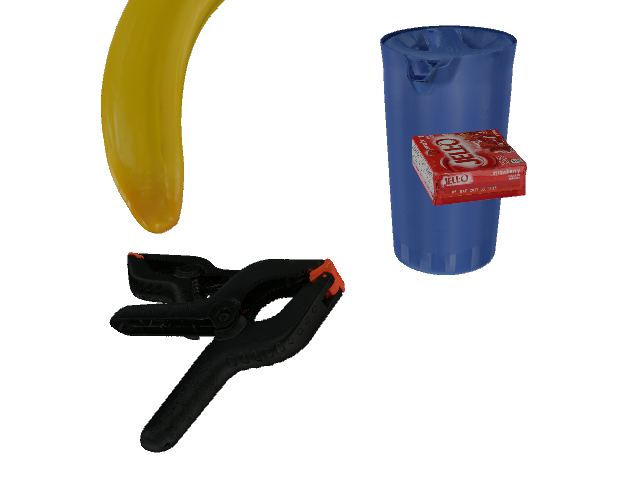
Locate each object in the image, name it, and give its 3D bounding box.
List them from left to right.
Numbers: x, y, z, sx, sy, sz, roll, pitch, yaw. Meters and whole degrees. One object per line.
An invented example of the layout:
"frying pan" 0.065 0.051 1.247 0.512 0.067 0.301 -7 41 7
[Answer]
"banana" -0.064 -0.094 0.506 0.070 0.197 0.037 17 -30 10
"clamp" -0.135 0.048 1.086 0.210 0.036 0.164 12 21 35
"clamp" -0.062 0.070 0.723 0.171 0.120 0.039 -23 -34 11
"pitcher" 0.134 -0.097 1.101 0.149 0.243 0.145 -10 25 -17
"gelatin box" 0.116 -0.060 0.849 0.073 0.030 0.089 -6 25 -5
